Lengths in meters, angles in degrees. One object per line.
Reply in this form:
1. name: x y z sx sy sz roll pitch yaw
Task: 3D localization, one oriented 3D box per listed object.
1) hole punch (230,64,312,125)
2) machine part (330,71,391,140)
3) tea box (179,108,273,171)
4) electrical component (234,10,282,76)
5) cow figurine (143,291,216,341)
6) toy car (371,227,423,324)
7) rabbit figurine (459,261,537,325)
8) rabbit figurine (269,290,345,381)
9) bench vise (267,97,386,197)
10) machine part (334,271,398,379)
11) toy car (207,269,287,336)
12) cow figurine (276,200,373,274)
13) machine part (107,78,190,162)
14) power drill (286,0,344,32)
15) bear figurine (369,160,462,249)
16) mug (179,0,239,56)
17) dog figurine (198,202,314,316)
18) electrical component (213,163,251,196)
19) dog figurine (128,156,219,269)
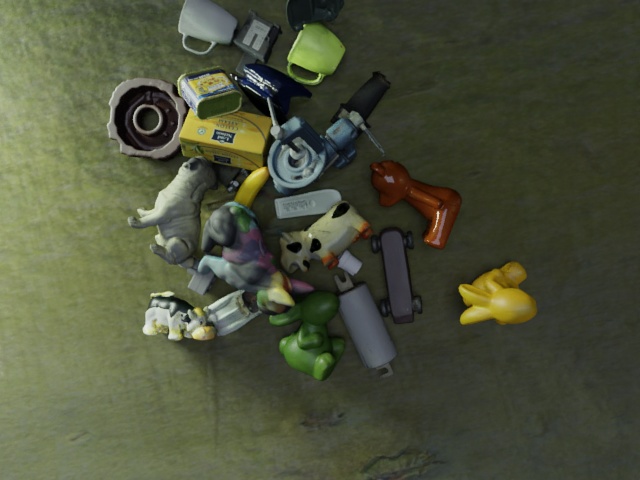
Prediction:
1. hole punch: -0.091 -0.298 1.059 0.142 0.115 0.092 41 92 25
2. machine part: 0.090 -0.280 1.104 0.084 0.039 0.139 37 97 7
3. tea box: -0.186 -0.208 1.086 0.170 0.068 0.098 11 61 -1
4. electrical component: -0.137 -0.396 1.098 0.075 0.048 0.119 32 94 0
5. cow figurine: -0.287 0.159 1.120 0.168 0.068 0.098 3 88 24
6. toy car: 0.162 0.073 1.122 0.089 0.053 0.202 -9 92 11
7. rabbit figurine: 0.356 0.114 1.059 0.162 0.173 0.121 -3 99 -2
8. rabbit figurine: -0.014 0.173 1.108 0.159 0.121 0.170 21 111 22
9. bench vise: -0.016 -0.177 1.011 0.224 0.240 0.129 -29 72 12
10. machine part: 0.095 0.176 1.121 0.079 0.079 0.243 -25 92 4
11. toy car: -0.151 0.132 1.137 0.202 0.056 0.073 -30 93 4
12. cow figurine: -0.002 -0.003 1.093 0.195 0.085 0.127 -40 68 2
13. machine part: -0.350 -0.248 1.114 0.179 0.056 0.179 0 94 3
14. power drill: -0.054 -0.494 1.037 0.232 0.085 0.207 -17 52 -4
15. bear figurine: 0.177 -0.077 1.077 0.196 0.120 0.131 20 99 2
16. mug: -0.225 -0.426 1.083 0.107 0.081 0.109 19 90 -8
17. dog figurine: -0.116 0.045 1.041 0.219 0.108 0.191 26 120 19
18. electrical component: -0.198 -0.141 1.122 0.078 0.045 0.102 -44 92 7
19. dog figurine: -0.259 -0.054 1.082 0.190 0.121 0.172 -35 117 7
